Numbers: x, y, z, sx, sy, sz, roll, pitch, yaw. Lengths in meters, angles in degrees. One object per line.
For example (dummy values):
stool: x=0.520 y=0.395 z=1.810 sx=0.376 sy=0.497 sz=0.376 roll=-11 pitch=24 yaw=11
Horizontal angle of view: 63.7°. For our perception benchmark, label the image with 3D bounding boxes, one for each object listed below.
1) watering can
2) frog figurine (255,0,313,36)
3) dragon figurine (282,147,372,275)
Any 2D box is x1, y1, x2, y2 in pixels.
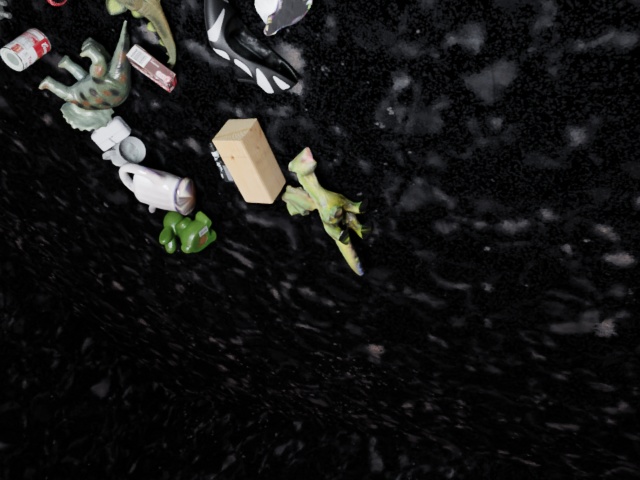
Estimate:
watering can: x=-0.484 y=-0.140 z=1.590 sx=0.224 sy=0.105 sz=0.342 roll=16 pitch=162 yaw=5
frog figurine: x=-0.087 y=-0.473 z=0.938 sx=0.161 sy=0.123 sz=0.135 roll=59 pitch=158 yaw=18
dragon figurine: x=0.004 y=-0.070 z=1.384 sx=0.245 sy=0.124 sz=0.400 roll=28 pitch=146 yaw=31
